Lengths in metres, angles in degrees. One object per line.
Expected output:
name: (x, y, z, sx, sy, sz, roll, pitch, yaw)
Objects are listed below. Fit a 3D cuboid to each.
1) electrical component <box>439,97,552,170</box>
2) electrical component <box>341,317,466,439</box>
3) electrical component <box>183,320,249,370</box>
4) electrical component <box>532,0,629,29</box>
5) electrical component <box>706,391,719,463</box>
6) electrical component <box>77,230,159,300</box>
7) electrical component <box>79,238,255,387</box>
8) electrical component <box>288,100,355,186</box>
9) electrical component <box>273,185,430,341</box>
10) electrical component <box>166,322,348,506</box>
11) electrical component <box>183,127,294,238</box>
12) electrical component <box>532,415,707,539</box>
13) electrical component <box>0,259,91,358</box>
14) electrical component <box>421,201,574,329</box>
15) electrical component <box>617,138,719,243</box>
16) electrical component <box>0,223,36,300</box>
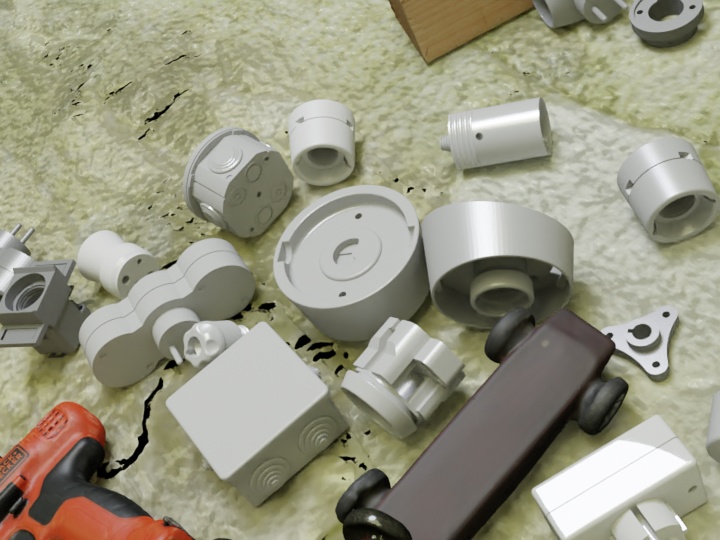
electrical component: (0.100, -0.101, 0.808, 0.081, 0.043, 0.043, -8, 50, 21)
electrical component: (0.025, 0.070, 0.689, 0.057, 0.058, 0.078, -49, 19, -12)
electrical component: (-0.094, 0.053, 0.769, 0.035, 0.061, 0.035, 2, 92, 44)
electrical component: (0.187, -0.224, 0.867, 0.077, 0.044, 0.079, -29, 45, 2)
electrical component: (0.219, 0.076, 0.603, 0.040, 0.040, 0.078, 2, 54, 28)
electrical component: (-0.196, -0.003, 0.872, 0.055, 0.045, 0.045, 25, 67, 39)
electrical component: (-0.138, 0.041, 0.801, 0.138, 0.052, 0.073, -35, 47, -4)
electrical component: (-0.030, -0.101, 0.867, 0.055, 0.055, 0.047, -15, 51, 15)
electrical component: (0.000, 0.000, 0.761, 0.108, 0.060, 0.108, -14, 48, 16)
electrical component: (-0.068, 0.097, 0.722, 0.100, 0.048, 0.100, -40, 46, -9)
electrical component: (-0.096, -0.069, 0.855, 0.051, 0.080, 0.080, 30, 70, 35)
electrical component: (0.151, 0.136, 0.581, 0.083, 0.047, 0.075, -31, 45, 0)
electrical component: (-0.251, 0.034, 0.856, 0.042, 0.063, 0.081, -4, 51, 25)
electrical component: (0.090, -0.006, 0.698, 0.099, 0.099, 0.064, -11, 55, 18)
electrical component: (0.204, -0.051, 0.708, 0.055, 0.055, 0.047, -22, 50, 8)
electrical component: (-0.311, -0.011, 0.931, 0.138, 0.052, 0.073, 16, 61, 35)
